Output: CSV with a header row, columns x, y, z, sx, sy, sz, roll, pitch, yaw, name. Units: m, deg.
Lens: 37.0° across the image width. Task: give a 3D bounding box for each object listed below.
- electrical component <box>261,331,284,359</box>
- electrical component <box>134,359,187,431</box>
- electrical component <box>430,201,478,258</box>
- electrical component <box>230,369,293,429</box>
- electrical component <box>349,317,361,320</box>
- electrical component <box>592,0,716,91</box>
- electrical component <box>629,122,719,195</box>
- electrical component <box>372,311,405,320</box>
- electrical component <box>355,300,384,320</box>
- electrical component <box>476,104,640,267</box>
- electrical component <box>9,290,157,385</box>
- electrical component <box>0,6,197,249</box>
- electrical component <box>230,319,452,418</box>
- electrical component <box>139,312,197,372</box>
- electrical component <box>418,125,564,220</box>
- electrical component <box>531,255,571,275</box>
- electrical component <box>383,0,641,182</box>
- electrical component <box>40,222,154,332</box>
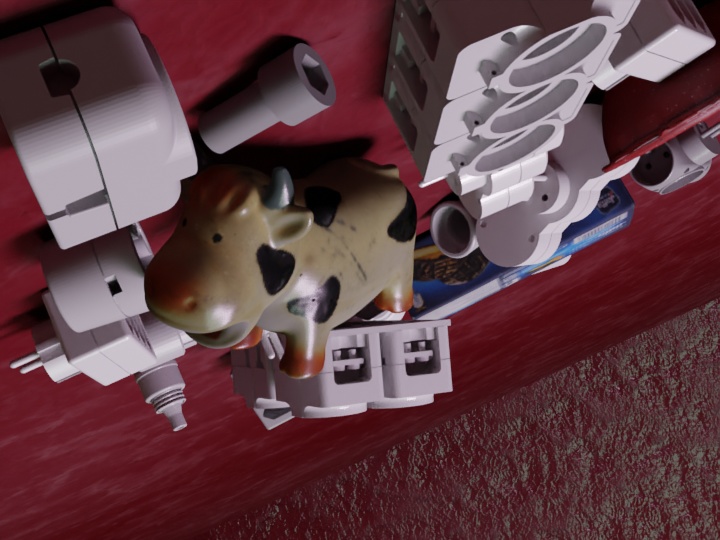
x,y,z,sx,sy,sz,roll,pitch,yaw,name
-0.068,0.021,0.683,0.043,0.079,0.077,-28,166,12,electrical component
-0.154,0.097,0.852,0.035,0.061,0.035,-25,167,-6,electrical component
0.091,-0.038,0.831,0.065,0.044,0.044,-20,166,-43,electrical component
-0.078,0.095,0.993,0.047,0.065,0.076,-29,-165,13,electrical component
-0.018,0.065,1.035,0.061,0.035,0.035,-26,167,16,electrical component
0.139,-0.123,0.582,0.077,0.047,0.066,-34,164,31,electrical component
0.277,-0.102,0.910,0.077,0.044,0.079,-10,159,-49,electrical component
0.014,0.027,0.936,0.040,0.040,0.078,-28,166,10,electrical component
0.000,0.000,0.783,0.074,0.052,0.138,-32,165,27,electrical component
0.131,-0.058,0.754,0.074,0.052,0.138,-6,141,-54,electrical component
-0.173,0.044,0.649,0.076,0.047,0.083,-24,166,-5,electrical component
-0.099,-0.053,0.406,0.059,0.053,0.095,-22,166,-13,electrical component
-0.021,0.073,0.826,0.105,0.060,0.186,-4,179,-26,electrical component
-0.127,0.039,0.727,0.078,0.040,0.040,-22,166,-14,electrical component
0.069,-0.069,0.649,0.074,0.052,0.138,-23,166,-8,electrical component
0.167,-0.025,1.002,0.077,0.044,0.079,-16,163,-35,electrical component
0.067,-0.102,0.502,0.089,0.061,0.150,-23,166,-9,electrical component
-0.132,0.001,0.552,0.047,0.055,0.055,-21,166,-2,electrical component
